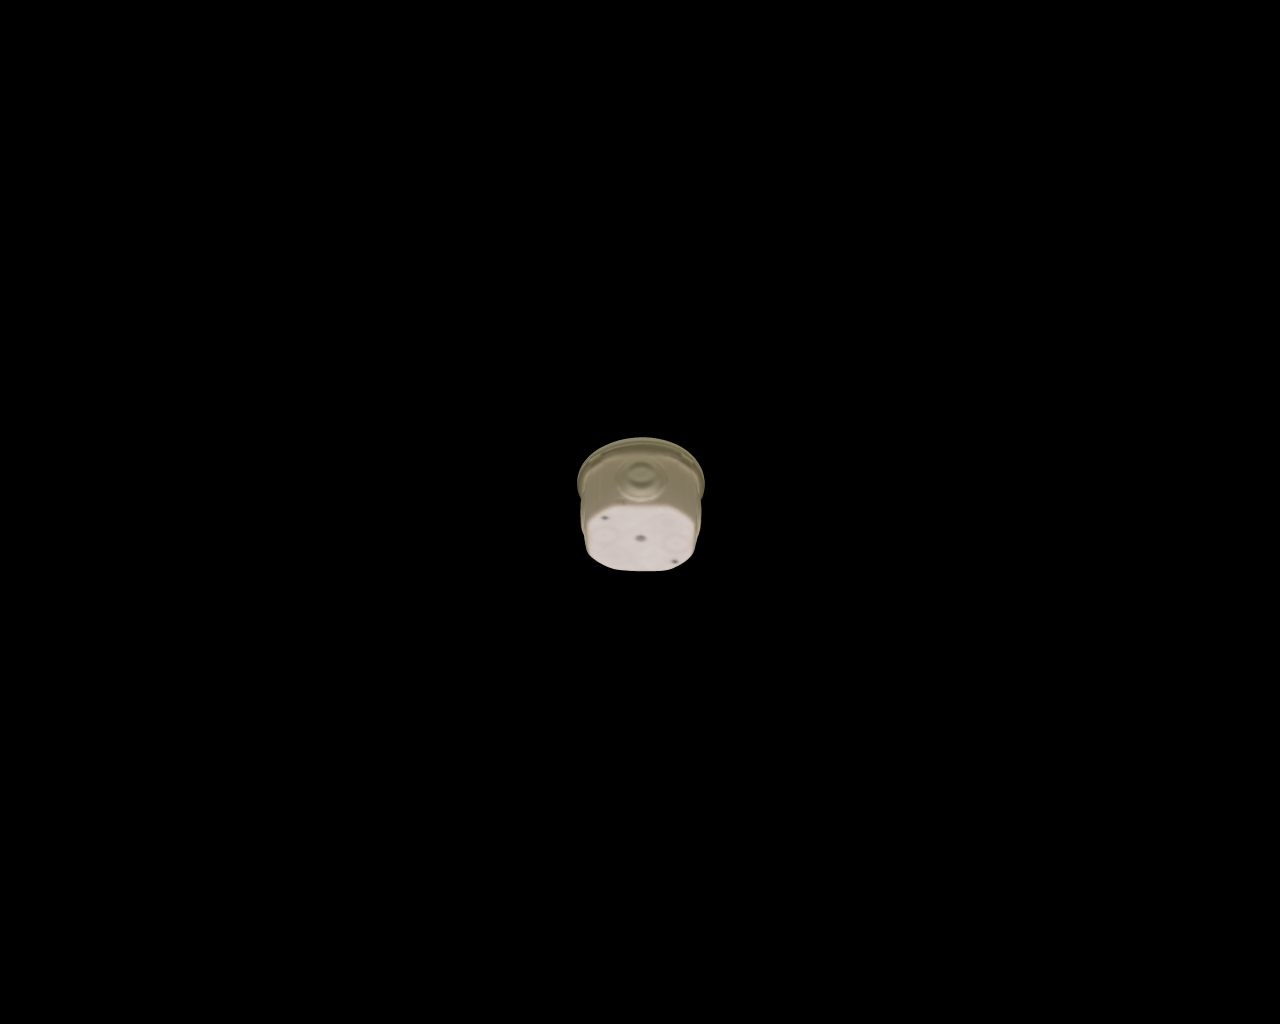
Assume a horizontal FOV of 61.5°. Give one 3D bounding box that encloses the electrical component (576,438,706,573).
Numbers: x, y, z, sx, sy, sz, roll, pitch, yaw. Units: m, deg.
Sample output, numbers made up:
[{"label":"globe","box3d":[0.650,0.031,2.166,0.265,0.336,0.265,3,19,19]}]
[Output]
[{"label":"electrical component","box3d":[0.001,-0.003,0.650,0.080,0.051,0.080,0,-39,0]}]
